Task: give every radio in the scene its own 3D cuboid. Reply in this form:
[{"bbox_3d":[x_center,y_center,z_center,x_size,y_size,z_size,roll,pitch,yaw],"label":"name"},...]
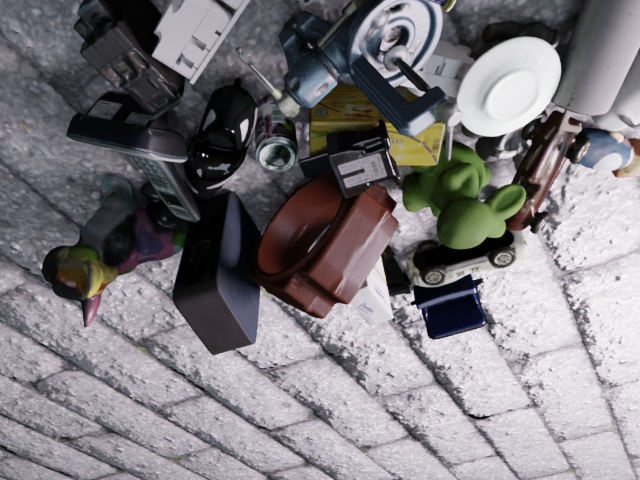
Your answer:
[{"bbox_3d":[-0.145,0.040,0.803,0.073,0.230,0.131,-17,130,11],"label":"radio"}]

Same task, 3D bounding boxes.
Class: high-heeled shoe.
[{"bbox_3d":[-0.140,-0.104,0.715,0.086,0.145,0.248,15,131,-15],"label":"high-heeled shoe"}]

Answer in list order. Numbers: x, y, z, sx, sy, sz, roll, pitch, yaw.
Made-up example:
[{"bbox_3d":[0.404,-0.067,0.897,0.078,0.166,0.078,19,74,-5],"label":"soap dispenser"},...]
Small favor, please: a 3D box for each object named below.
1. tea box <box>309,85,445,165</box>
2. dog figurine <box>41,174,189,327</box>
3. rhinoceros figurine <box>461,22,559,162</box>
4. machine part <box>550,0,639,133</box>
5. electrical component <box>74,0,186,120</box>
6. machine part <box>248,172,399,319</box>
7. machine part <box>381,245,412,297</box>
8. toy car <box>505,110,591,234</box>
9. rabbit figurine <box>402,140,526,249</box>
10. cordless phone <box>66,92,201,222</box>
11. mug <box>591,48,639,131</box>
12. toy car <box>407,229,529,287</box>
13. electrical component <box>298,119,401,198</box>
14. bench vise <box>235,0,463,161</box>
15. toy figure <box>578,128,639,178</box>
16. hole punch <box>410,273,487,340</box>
[{"bbox_3d":[0.069,-0.152,0.708,0.170,0.098,0.068,1,134,0],"label":"tea box"},{"bbox_3d":[-0.287,0.021,0.787,0.191,0.219,0.108,15,136,-15],"label":"dog figurine"},{"bbox_3d":[0.240,-0.189,0.700,0.112,0.073,0.190,-2,134,-15],"label":"rhinoceros figurine"},{"bbox_3d":[0.336,-0.238,0.631,0.079,0.079,0.243,4,129,-6],"label":"machine part"},{"bbox_3d":[-0.212,-0.222,0.616,0.058,0.115,0.134,-26,132,19],"label":"electrical component"},{"bbox_3d":[-0.002,-0.002,0.761,0.087,0.201,0.201,38,78,-27],"label":"machine part"},{"bbox_3d":[0.119,0.060,0.965,0.084,0.039,0.138,-7,137,13],"label":"machine part"},{"bbox_3d":[0.312,-0.091,0.782,0.089,0.053,0.202,38,142,24],"label":"toy car"},{"bbox_3d":[0.200,-0.047,0.765,0.159,0.170,0.121,10,134,-11],"label":"rabbit figurine"},{"bbox_3d":[-0.240,-0.101,0.740,0.147,0.089,0.184,14,146,24],"label":"cordless phone"},{"bbox_3d":[0.405,-0.183,0.687,0.081,0.109,0.107,10,147,-18],"label":"mug"},{"bbox_3d":[0.246,0.027,0.909,0.202,0.073,0.056,-17,133,15],"label":"toy car"},{"bbox_3d":[0.033,-0.095,0.662,0.119,0.048,0.074,-13,133,9],"label":"electrical component"},{"bbox_3d":[0.056,-0.186,0.583,0.224,0.241,0.128,-35,148,2],"label":"bench vise"},{"bbox_3d":[0.432,-0.122,0.781,0.154,0.057,0.064,11,172,-15],"label":"toy figure"},{"bbox_3d":[0.223,0.098,0.951,0.142,0.116,0.092,-22,125,14],"label":"hole punch"}]
